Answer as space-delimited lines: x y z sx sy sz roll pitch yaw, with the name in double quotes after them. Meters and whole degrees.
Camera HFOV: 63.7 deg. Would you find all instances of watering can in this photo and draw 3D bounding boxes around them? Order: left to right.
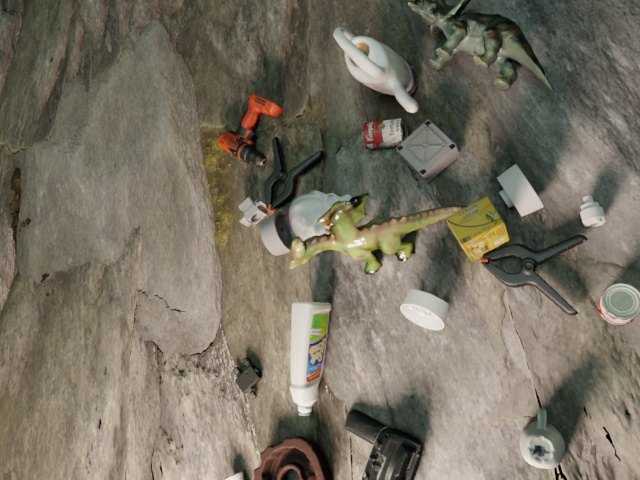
0.162 -0.400 1.256 0.102 0.224 0.353 -50 61 26 "watering can"

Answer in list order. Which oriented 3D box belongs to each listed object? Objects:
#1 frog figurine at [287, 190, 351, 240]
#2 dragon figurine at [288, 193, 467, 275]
0.004 -0.064 1.271 0.158 0.121 0.141 -23 45 28 "frog figurine"
0.111 -0.030 1.147 0.407 0.240 0.124 -28 61 16 "dragon figurine"
